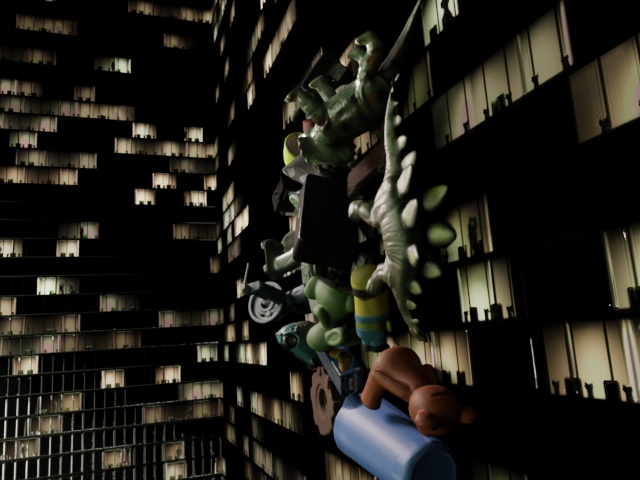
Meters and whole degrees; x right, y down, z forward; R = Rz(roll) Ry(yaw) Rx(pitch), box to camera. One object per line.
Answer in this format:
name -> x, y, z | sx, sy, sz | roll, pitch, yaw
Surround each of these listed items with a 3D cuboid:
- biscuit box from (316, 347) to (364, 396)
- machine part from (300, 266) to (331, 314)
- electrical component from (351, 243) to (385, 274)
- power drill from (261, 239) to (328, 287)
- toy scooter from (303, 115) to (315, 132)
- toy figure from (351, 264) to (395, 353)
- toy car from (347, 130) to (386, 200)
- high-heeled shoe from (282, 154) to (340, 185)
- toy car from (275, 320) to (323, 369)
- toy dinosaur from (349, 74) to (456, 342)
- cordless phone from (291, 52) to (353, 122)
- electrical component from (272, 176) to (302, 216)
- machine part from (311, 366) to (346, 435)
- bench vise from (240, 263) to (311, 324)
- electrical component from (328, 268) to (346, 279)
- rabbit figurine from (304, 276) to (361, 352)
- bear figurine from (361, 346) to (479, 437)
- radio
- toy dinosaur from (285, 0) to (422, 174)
biscuit box -> 0.042, 0.283, 1.287 | 0.203, 0.059, 0.062 | -131, 33, -60
machine part -> -0.002, 0.112, 1.396 | 0.079, 0.079, 0.243 | 112, 150, -46
electrical component -> 0.102, 0.073, 1.159 | 0.075, 0.048, 0.119 | -124, 41, -58
power drill -> -0.056, 0.014, 1.366 | 0.207, 0.086, 0.232 | -15, 76, 39
toy scooter -> 0.007, -0.266, 1.384 | 0.184, 0.075, 0.135 | -160, 73, -64
toy figure -> 0.107, 0.137, 1.077 | 0.089, 0.082, 0.180 | -49, -44, -83
toy car -> 0.111, -0.152, 1.127 | 0.202, 0.053, 0.089 | 137, 136, -59
high-heeled shoe -> -0.016, -0.159, 1.419 | 0.145, 0.086, 0.249 | 52, 169, -12
toy car -> -0.034, 0.269, 1.429 | 0.103, 0.162, 0.109 | -55, -6, -15
toy dinosaur -> 0.147, -0.049, 0.968 | 0.198, 0.105, 0.471 | -21, 79, 61
cordless phone -> -0.009, -0.369, 1.349 | 0.146, 0.088, 0.184 | -59, 12, -19
electrical component -> -0.073, -0.123, 1.540 | 0.134, 0.115, 0.058 | 121, 146, -51
machine part -> 0.025, 0.403, 1.351 | 0.179, 0.056, 0.179 | 179, 90, -70
bench vise -> -0.121, 0.159, 1.479 | 0.224, 0.240, 0.129 | -16, 59, 26
electrical component -> 0.034, 0.054, 1.346 | 0.078, 0.045, 0.102 | 116, 148, -47
rabbit figurine -> 0.035, 0.189, 1.248 | 0.159, 0.121, 0.170 | 31, 107, 43
bear figurine -> 0.163, 0.270, 0.897 | 0.196, 0.120, 0.131 | -132, 42, -54
radio -> 0.016, -0.044, 1.205 | 0.230, 0.131, 0.073 | -85, 11, -45
toy dinosaur -> 0.078, -0.279, 1.083 | 0.405, 0.131, 0.192 | -30, 101, 33
